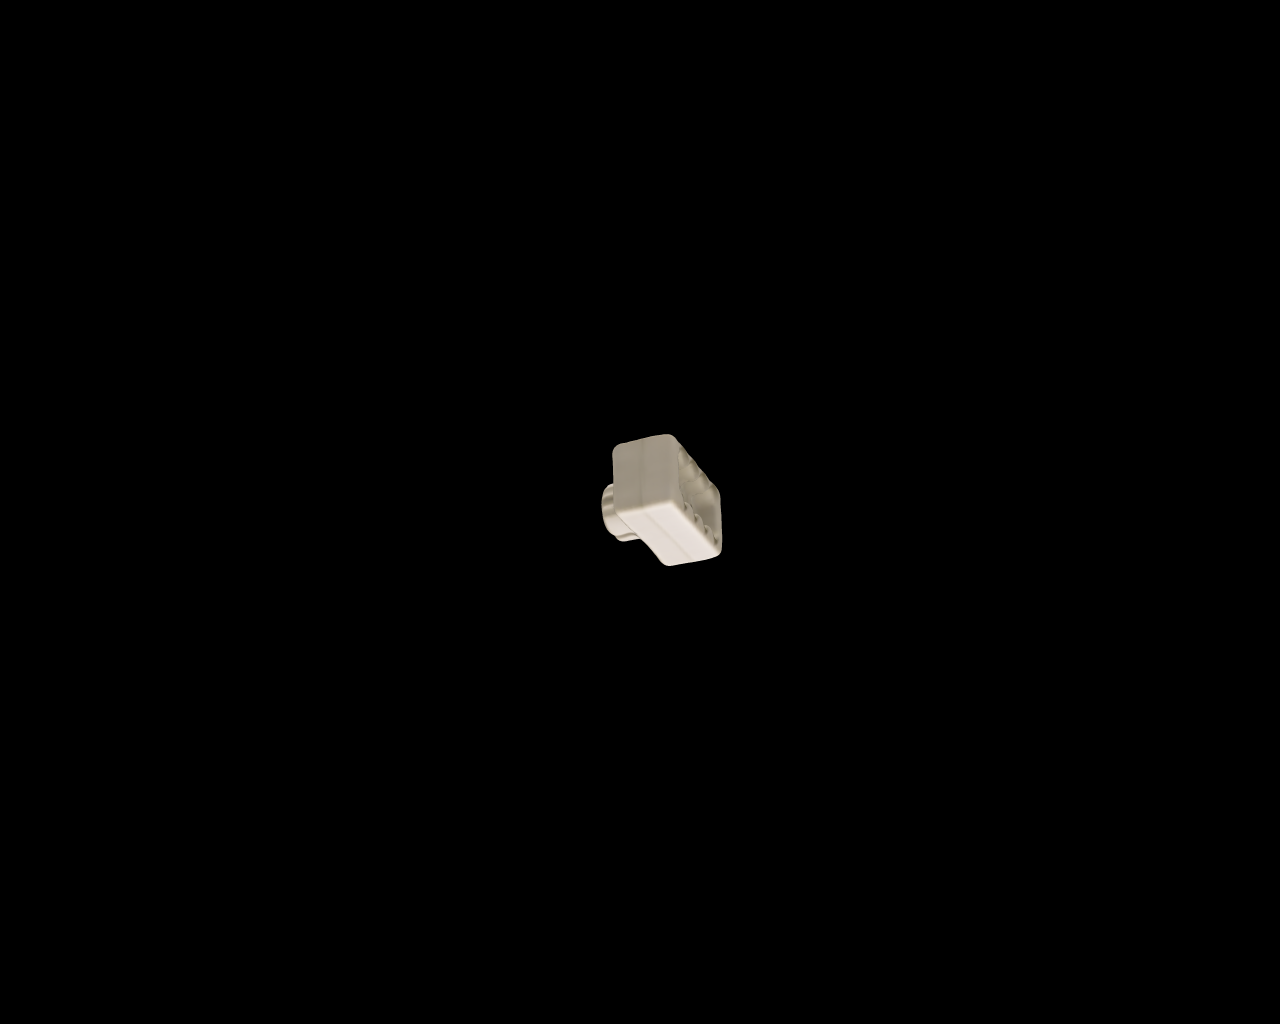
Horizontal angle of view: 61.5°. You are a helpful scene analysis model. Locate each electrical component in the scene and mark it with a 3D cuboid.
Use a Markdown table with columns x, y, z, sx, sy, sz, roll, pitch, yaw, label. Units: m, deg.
| x | y | z | sx | sy | sz | roll | pitch | yaw | label |
| --- | --- | --- | --- | --- | --- | --- | --- | --- | --- |
| 0.001 | -0.003 | 0.650 | 0.076 | 0.047 | 0.083 | -11 | -29 | 21 | electrical component |
